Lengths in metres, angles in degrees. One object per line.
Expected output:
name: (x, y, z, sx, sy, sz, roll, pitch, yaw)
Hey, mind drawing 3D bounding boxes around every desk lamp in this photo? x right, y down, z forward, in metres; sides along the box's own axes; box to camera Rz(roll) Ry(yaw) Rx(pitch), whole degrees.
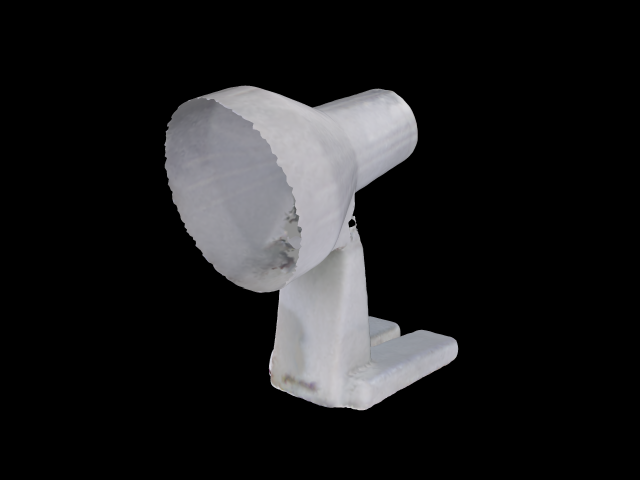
desk lamp: (0.004, 0.001, 0.400, 0.117, 0.213, 0.204, 10, 15, 42)
